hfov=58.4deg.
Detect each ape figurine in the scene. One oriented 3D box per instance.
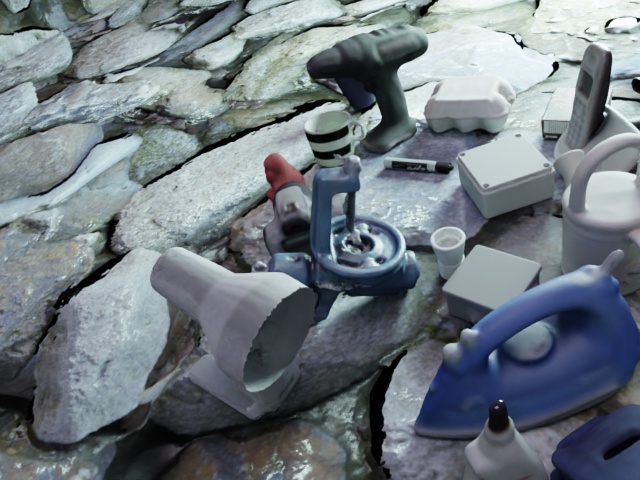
[{"bbox_3d":[-0.069,-0.109,0.975,0.076,0.092,0.077,-12,40,10],"label":"ape figurine"}]

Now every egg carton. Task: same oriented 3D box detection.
[{"bbox_3d":[0.262,-0.239,1.008,0.149,0.069,0.107,5,45,27],"label":"egg carton"}]

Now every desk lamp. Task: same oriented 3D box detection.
[{"bbox_3d":[-0.094,0.106,0.643,0.202,0.214,0.118,16,51,36],"label":"desk lamp"}]

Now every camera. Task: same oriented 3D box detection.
[{"bbox_3d":[-0.020,-0.044,0.874,0.143,0.101,0.136,-19,39,1],"label":"camera"}]

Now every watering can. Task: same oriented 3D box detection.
[{"bbox_3d":[0.323,-0.038,0.654,0.101,0.194,0.172,-33,41,-16],"label":"watering can"}]

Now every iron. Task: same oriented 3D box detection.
[{"bbox_3d":[0.202,0.107,0.579,0.258,0.142,0.118,-24,40,-6],"label":"iron"}]

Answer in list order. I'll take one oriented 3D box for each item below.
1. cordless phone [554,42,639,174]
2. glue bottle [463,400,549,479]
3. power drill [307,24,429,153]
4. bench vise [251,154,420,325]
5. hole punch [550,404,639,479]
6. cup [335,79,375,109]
[{"bbox_3d":[0.383,-0.160,0.777,0.094,0.185,0.147,-18,39,3],"label":"cordless phone"},{"bbox_3d":[0.153,0.186,0.483,0.078,0.173,0.037,-25,40,-6],"label":"glue bottle"},{"bbox_3d":[0.096,-0.263,0.993,0.230,0.209,0.075,-34,42,-17],"label":"power drill"},{"bbox_3d":[0.011,0.009,0.707,0.207,0.220,0.121,-26,40,-8],"label":"bench vise"},{"bbox_3d":[0.263,0.195,0.493,0.109,0.091,0.100,-28,40,-10],"label":"hole punch"},{"bbox_3d":[0.088,-0.320,1.152,0.118,0.095,0.091,-27,40,-8],"label":"cup"}]
